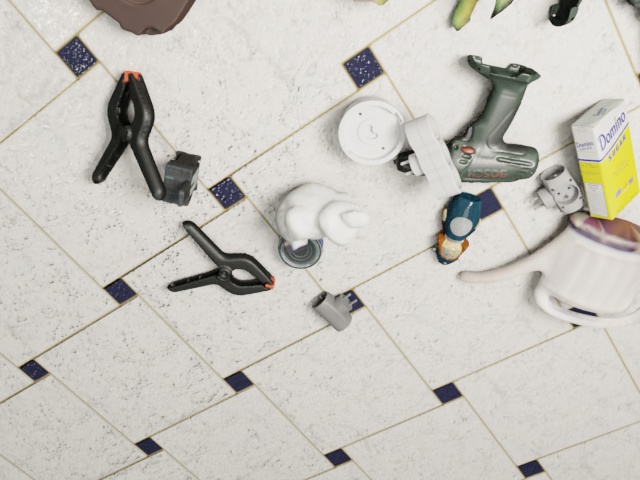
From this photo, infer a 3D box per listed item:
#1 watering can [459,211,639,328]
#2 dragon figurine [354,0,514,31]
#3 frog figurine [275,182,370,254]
[{"bbox_3d":[0.452,0.047,0.935,0.348,0.106,0.220,16,117,5],"label":"watering can"},{"bbox_3d":[0.220,-0.444,0.689,0.406,0.124,0.241,-37,102,19],"label":"dragon figurine"},{"bbox_3d":[0.003,-0.044,0.869,0.138,0.158,0.123,-14,89,-26],"label":"frog figurine"}]
